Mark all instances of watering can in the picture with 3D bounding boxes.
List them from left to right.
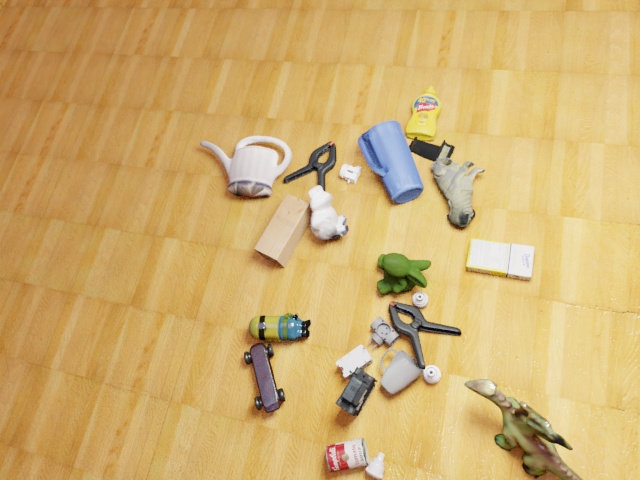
[{"bbox_3d":[-0.265,-0.252,1.755,0.347,0.102,0.228,2,70,15],"label":"watering can"}]

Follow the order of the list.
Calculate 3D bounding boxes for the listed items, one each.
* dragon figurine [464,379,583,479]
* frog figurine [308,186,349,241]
[{"bbox_3d":[0.512,0.471,1.196,0.123,0.238,0.415,-45,63,-10],"label":"dragon figurine"},{"bbox_3d":[0.005,-0.080,1.585,0.121,0.158,0.141,-30,24,34],"label":"frog figurine"}]
